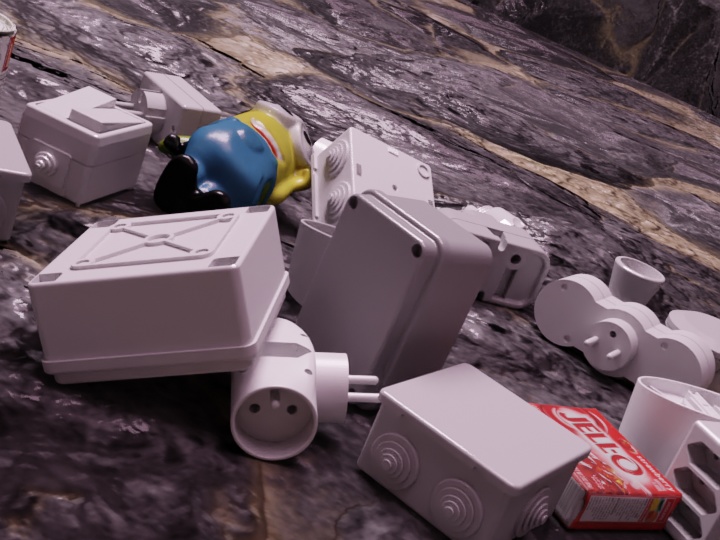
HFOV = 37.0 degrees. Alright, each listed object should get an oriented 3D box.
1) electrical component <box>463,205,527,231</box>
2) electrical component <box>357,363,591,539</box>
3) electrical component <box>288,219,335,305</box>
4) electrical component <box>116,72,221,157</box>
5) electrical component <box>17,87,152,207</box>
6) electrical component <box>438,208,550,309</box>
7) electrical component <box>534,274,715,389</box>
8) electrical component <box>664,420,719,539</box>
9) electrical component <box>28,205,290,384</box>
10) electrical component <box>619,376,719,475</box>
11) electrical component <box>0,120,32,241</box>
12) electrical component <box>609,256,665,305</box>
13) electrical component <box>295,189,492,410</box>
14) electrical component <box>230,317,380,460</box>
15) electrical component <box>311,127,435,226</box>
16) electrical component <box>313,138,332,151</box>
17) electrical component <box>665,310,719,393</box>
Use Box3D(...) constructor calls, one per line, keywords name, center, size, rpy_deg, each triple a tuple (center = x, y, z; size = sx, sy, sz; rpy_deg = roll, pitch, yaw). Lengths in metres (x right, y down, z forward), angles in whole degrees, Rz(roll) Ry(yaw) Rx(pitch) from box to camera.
Box3D(name="electrical component", center=(0.118, -0.038, 0.974), size=(0.043, 0.043, 0.062), rpy_deg=(1, 27, -43))
Box3D(name="electrical component", center=(0.059, 0.098, 0.565), size=(0.100, 0.048, 0.100), rpy_deg=(33, 23, 29))
Box3D(name="electrical component", center=(0.000, 0.000, 0.732), size=(0.099, 0.064, 0.099), rpy_deg=(19, 20, -7))
Box3D(name="electrical component", center=(-0.175, -0.135, 0.924), size=(0.076, 0.047, 0.083), rpy_deg=(2, 28, -39))
Box3D(name="electrical component", center=(-0.200, -0.090, 0.765), size=(0.062, 0.061, 0.096), rpy_deg=(25, 21, 11))
Box3D(name="electrical component", center=(0.097, -0.012, 0.873), size=(0.095, 0.053, 0.059), rpy_deg=(14, 22, -19))
Box3D(name="electrical component", center=(0.190, 0.054, 0.801), size=(0.138, 0.052, 0.074), rpy_deg=(33, 23, 26))
Box3D(name="electrical component", center=(0.220, 0.129, 0.623), size=(0.077, 0.065, 0.047), rpy_deg=(9, 24, -30))
Box3D(name="electrical component", center=(-0.100, 0.010, 0.563), size=(0.109, 0.056, 0.108), rpy_deg=(-5, 19, 8))
Box3D(name="electrical component", center=(0.220, 0.102, 0.691), size=(0.099, 0.064, 0.099), rpy_deg=(19, 21, -7))
Box3D(name="electrical component", center=(-0.256, -0.061, 0.655), size=(0.100, 0.048, 0.099), rpy_deg=(9, 24, -31))
Box3D(name="electrical component", center=(0.227, 0.022, 0.913), size=(0.045, 0.055, 0.045), rpy_deg=(19, 20, -7))
Box3D(name="electrical component", center=(0.016, 0.018, 0.634), size=(0.057, 0.113, 0.078), rpy_deg=(5, 26, -45))
Box3D(name="electrical component", center=(-0.028, 0.061, 0.566), size=(0.079, 0.043, 0.077), rpy_deg=(3, 23, -7))
Box3D(name="electrical component", center=(0.012, -0.051, 0.821), size=(0.100, 0.048, 0.099), rpy_deg=(23, 49, -33))
Box3D(name="electrical component", center=(-0.024, -0.095, 0.977), size=(0.079, 0.044, 0.077), rpy_deg=(27, 21, 13))
Box3D(name="electrical component", center=(0.272, 0.069, 0.846), size=(0.080, 0.051, 0.080), rpy_deg=(19, 20, -7))
